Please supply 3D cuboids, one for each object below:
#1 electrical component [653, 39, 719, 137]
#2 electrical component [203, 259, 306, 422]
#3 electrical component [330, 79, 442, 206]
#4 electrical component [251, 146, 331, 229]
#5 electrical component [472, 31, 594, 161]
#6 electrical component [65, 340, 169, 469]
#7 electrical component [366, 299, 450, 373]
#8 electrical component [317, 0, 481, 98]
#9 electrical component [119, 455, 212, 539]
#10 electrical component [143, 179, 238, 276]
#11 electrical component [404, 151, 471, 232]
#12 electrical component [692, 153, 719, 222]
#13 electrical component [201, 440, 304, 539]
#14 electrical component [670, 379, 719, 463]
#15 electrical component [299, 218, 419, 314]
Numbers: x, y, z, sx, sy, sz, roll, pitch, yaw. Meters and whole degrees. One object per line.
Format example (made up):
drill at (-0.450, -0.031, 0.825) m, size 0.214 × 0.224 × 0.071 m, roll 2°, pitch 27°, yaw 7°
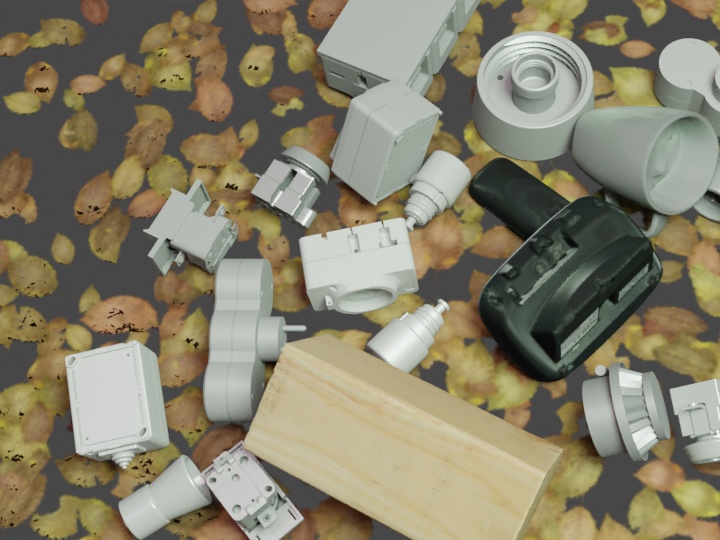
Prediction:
electrical component at (0.314, -0.151, 0.904) m, size 0.138 × 0.073 × 0.052 m, roll 37°, pitch 76°, yaw 20°
electrical component at (-0.081, 0.056, 0.875) m, size 0.074 × 0.052 × 0.138 m, roll 0°, pitch 67°, yaw 7°
electrical component at (0.017, -0.106, 0.915) m, size 0.061 × 0.096 × 0.062 m, roll 40°, pitch 47°, yaw 21°
electrical component at (-0.058, -0.074, 0.933) m, size 0.066 × 0.048 × 0.055 m, roll 29°, pitch 80°, yaw 18°
electrical component at (0.151, -0.156, 0.933) m, size 0.108 × 0.060 × 0.108 m, roll -3°, pitch 66°, yaw 6°
electrical component at (-0.192, 0.113, 0.863) m, size 0.062 × 0.061 × 0.096 m, roll -13°, pitch 72°, yaw 3°
electrical component at (0.041, 0.054, 0.867) m, size 0.078 × 0.040 × 0.040 m, roll -43°, pitch 68°, yaw -12°
electrical component at (0.039, -0.223, 0.976) m, size 0.089 × 0.061 × 0.150 m, roll 25°, pitch 72°, yaw 17°
electrical component at (-0.154, 0.179, 0.837) m, size 0.065 × 0.044 × 0.044 m, roll -32°, pitch 67°, yaw -2°
electrical component at (-0.144, -0.031, 0.927) m, size 0.064 × 0.042 × 0.081 m, roll 25°, pitch 72°, yaw 15°
electrical component at (0.061, -0.066, 0.917) m, size 0.040 × 0.040 × 0.078 m, roll 32°, pitch 74°, yaw 18°
electrical component at (0.306, -0.077, 0.891) m, size 0.044 × 0.044 × 0.065 m, roll 31°, pitch 69°, yaw 18°
electrical component at (-0.085, 0.170, 0.820) m, size 0.042 × 0.063 × 0.081 m, roll -39°, pitch 68°, yaw -9°
electrical component at (0.264, 0.114, 0.806) m, size 0.048 × 0.066 × 0.055 m, roll -20°, pitch 69°, yaw 37°
electrical component at (0.000, 0.000, 0.890) m, size 0.089 × 0.050 × 0.055 m, roll -11°, pitch 65°, yaw 2°
